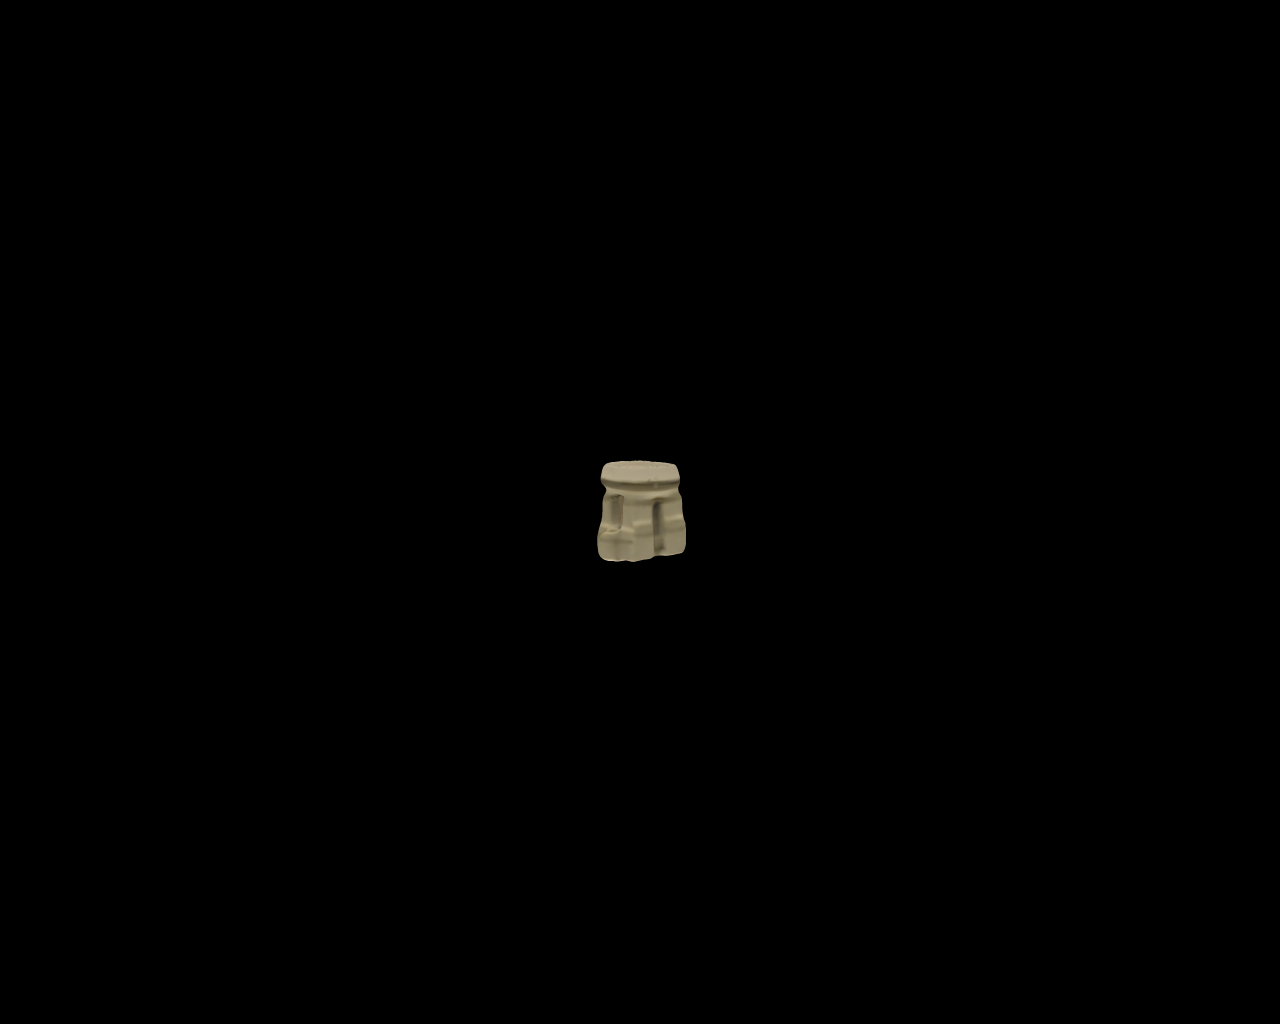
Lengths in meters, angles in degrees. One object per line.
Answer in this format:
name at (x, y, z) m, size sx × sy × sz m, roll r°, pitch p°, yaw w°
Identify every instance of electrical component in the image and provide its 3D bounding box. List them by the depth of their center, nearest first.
electrical component at (0.001, -0.003, 0.650) m, size 0.066 × 0.055 × 0.048 m, roll -8°, pitch 13°, yaw -39°
